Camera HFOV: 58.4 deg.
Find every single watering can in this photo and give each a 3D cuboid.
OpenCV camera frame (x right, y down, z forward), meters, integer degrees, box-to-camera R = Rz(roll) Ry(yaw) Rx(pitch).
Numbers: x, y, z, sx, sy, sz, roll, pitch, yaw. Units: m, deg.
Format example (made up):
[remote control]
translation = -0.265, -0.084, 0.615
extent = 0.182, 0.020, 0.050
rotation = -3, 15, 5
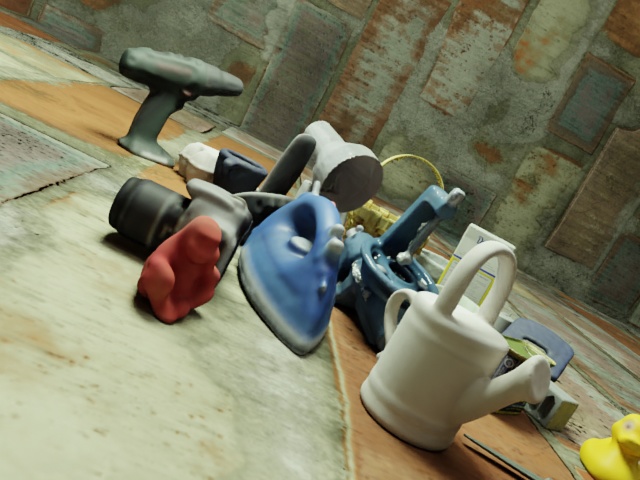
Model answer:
[watering can]
translation = 0.132, 0.093, 0.537
extent = 0.172, 0.194, 0.101
rotation = 33, 12, 24

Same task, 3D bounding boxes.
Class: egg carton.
[egg carton]
translation = -0.192, -0.127, 1.087
extent = 0.151, 0.069, 0.107
rotation = 19, 14, -38

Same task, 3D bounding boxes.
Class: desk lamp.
[desk lamp]
translation = -0.007, -0.098, 1.023
extent = 0.118, 0.213, 0.202
rotation = 18, 15, -42

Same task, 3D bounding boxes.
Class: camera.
[camera]
translation = -0.150, -0.025, 0.638
extent = 0.137, 0.101, 0.143
rotation = 27, 11, -6

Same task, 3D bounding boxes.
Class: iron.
[iron]
translation = -0.013, 0.016, 0.678
extent = 0.119, 0.141, 0.258
rotation = 24, 12, -19

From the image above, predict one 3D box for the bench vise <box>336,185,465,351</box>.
[bench vise]
translation = 0.088, 0.009, 0.750
extent = 0.122, 0.219, 0.206
rotation = 16, 16, -47

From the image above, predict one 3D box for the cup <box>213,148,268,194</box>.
[cup]
translation = -0.152, -0.098, 0.984
extent = 0.091, 0.095, 0.118
rotation = 29, 11, 8

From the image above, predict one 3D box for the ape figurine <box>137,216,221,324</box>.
[ape figurine]
translation = -0.121, 0.021, 0.524
extent = 0.078, 0.092, 0.076
rotation = 19, 14, -40

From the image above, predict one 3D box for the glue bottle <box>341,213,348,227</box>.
[glue bottle]
translation = 0.037, -0.084, 1.176
extent = 0.078, 0.173, 0.037
rotation = 23, 12, -23

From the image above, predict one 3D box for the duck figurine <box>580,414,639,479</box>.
[duck figurine]
translation = 0.367, 0.249, 0.687
extent = 0.077, 0.086, 0.105
rotation = 33, 12, 26

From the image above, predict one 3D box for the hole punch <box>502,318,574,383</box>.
[hole punch]
translation = 0.329, 0.181, 0.890
extent = 0.108, 0.091, 0.101
rotation = 33, 12, 25

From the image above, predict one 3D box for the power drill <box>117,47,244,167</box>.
[power drill]
translation = -0.277, -0.250, 1.073
extent = 0.230, 0.208, 0.075
rotation = 19, 14, -40

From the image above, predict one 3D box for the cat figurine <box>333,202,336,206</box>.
[cat figurine]
translation = 0.008, 0.003, 0.851
extent = 0.128, 0.117, 0.067
rotation = 17, 15, -45

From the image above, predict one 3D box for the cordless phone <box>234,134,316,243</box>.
[cordless phone]
translation = -0.080, -0.089, 0.880
extent = 0.094, 0.185, 0.148
rotation = 31, 11, 17

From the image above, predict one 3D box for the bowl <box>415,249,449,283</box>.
[bowl]
translation = 0.259, 0.088, 1.192
extent = 0.167, 0.074, 0.167
rotation = 27, 11, -5
